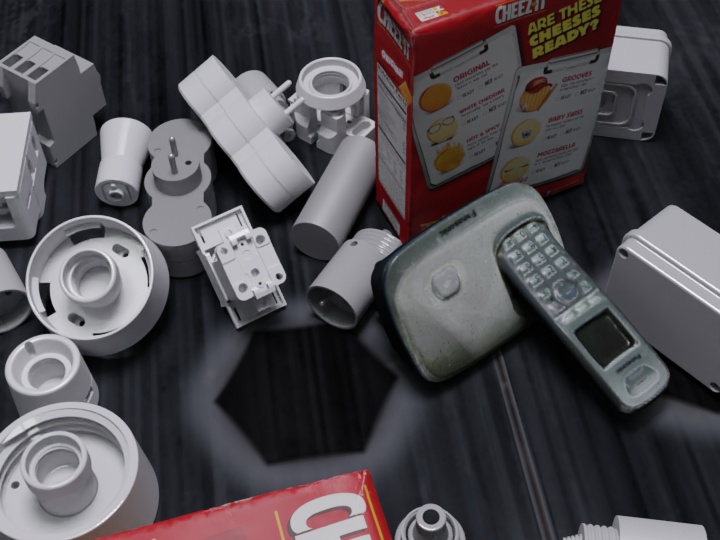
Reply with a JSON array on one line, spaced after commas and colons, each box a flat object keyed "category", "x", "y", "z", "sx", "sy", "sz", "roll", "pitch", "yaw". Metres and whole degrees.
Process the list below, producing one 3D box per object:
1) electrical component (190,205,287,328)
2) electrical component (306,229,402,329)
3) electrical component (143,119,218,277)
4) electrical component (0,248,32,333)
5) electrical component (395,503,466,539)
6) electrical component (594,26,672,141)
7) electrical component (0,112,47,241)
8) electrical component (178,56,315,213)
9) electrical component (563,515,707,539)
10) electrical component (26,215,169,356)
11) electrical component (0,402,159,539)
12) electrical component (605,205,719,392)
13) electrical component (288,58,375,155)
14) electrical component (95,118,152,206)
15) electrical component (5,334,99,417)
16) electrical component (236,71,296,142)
[{"category": "electrical component", "x": -0.084, "y": -0.003, "z": 0.774, "sx": 0.042, "sy": 0.064, "sz": 0.081, "roll": -27, "pitch": 96, "yaw": -19}, {"category": "electrical component", "x": 0.000, "y": 0.000, "z": 0.790, "sx": 0.043, "sy": 0.043, "sz": 0.081, "roll": 24, "pitch": 55, "yaw": 20}, {"category": "electrical component", "x": -0.141, "y": -0.069, "z": 0.833, "sx": 0.052, "sy": 0.073, "sz": 0.138, "roll": -5, "pitch": 50, "yaw": -2}, {"category": "electrical component", "x": -0.278, "y": 0.004, "z": 0.796, "sx": 0.043, "sy": 0.043, "sz": 0.081, "roll": -26, "pitch": 54, "yaw": -19}, {"category": "electrical component", "x": 0.042, "y": 0.162, "z": 0.642, "sx": 0.043, "sy": 0.062, "sz": 0.043, "roll": -1, "pitch": 50, "yaw": 1}, {"category": "electrical component", "x": 0.196, "y": -0.159, "z": 0.894, "sx": 0.113, "sy": 0.078, "sz": 0.057, "roll": 8, "pitch": 54, "yaw": 8}, {"category": "electrical component", "x": -0.331, "y": -0.067, "z": 0.845, "sx": 0.150, "sy": 0.061, "sz": 0.089, "roll": -4, "pitch": 50, "yaw": -2}, {"category": "electrical component", "x": -0.078, "y": -0.120, "z": 0.855, "sx": 0.074, "sy": 0.052, "sz": 0.138, "roll": -39, "pitch": 72, "yaw": 5}, {"category": "electrical component", "x": 0.162, "y": 0.170, "z": 0.644, "sx": 0.081, "sy": 0.043, "sz": 0.043, "roll": 5, "pitch": 51, "yaw": 6}, {"category": "electrical component", "x": -0.187, "y": 0.011, "z": 0.769, "sx": 0.099, "sy": 0.064, "sz": 0.099, "roll": -1, "pitch": 75, "yaw": 2}, {"category": "electrical component", "x": -0.185, "y": 0.133, "z": 0.674, "sx": 0.108, "sy": 0.060, "sz": 0.108, "roll": -1, "pitch": 50, "yaw": 1}, {"category": "electrical component", "x": 0.231, "y": 0.020, "z": 0.744, "sx": 0.057, "sy": 0.078, "sz": 0.113, "roll": -34, "pitch": 57, "yaw": -27}, {"category": "electrical component", "x": -0.024, "y": -0.139, "z": 0.898, "sx": 0.078, "sy": 0.057, "sz": 0.058, "roll": 30, "pitch": 57, "yaw": 24}, {"category": "electrical component", "x": -0.193, "y": -0.085, "z": 0.870, "sx": 0.044, "sy": 0.044, "sz": 0.065, "roll": 0, "pitch": 55, "yaw": 2}, {"category": "electrical component", "x": -0.210, "y": 0.077, "z": 0.731, "sx": 0.055, "sy": 0.047, "sz": 0.055, "roll": -1, "pitch": 50, "yaw": 1}, {"category": "electrical component", "x": -0.080, "y": -0.135, "z": 0.907, "sx": 0.040, "sy": 0.040, "sz": 0.078, "roll": -28, "pitch": 55, "yaw": -20}]
